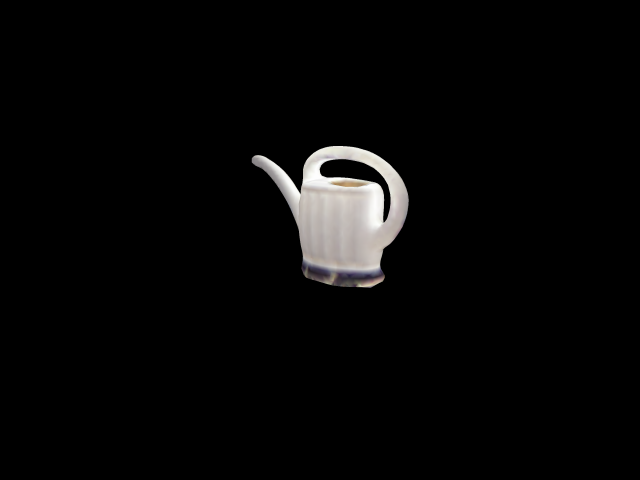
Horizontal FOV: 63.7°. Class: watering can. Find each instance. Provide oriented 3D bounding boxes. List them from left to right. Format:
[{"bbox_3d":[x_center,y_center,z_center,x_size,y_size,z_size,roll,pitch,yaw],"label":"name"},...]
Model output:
[{"bbox_3d":[0.003,-0.043,0.850,0.104,0.222,0.349,-8,13,-43],"label":"watering can"}]
